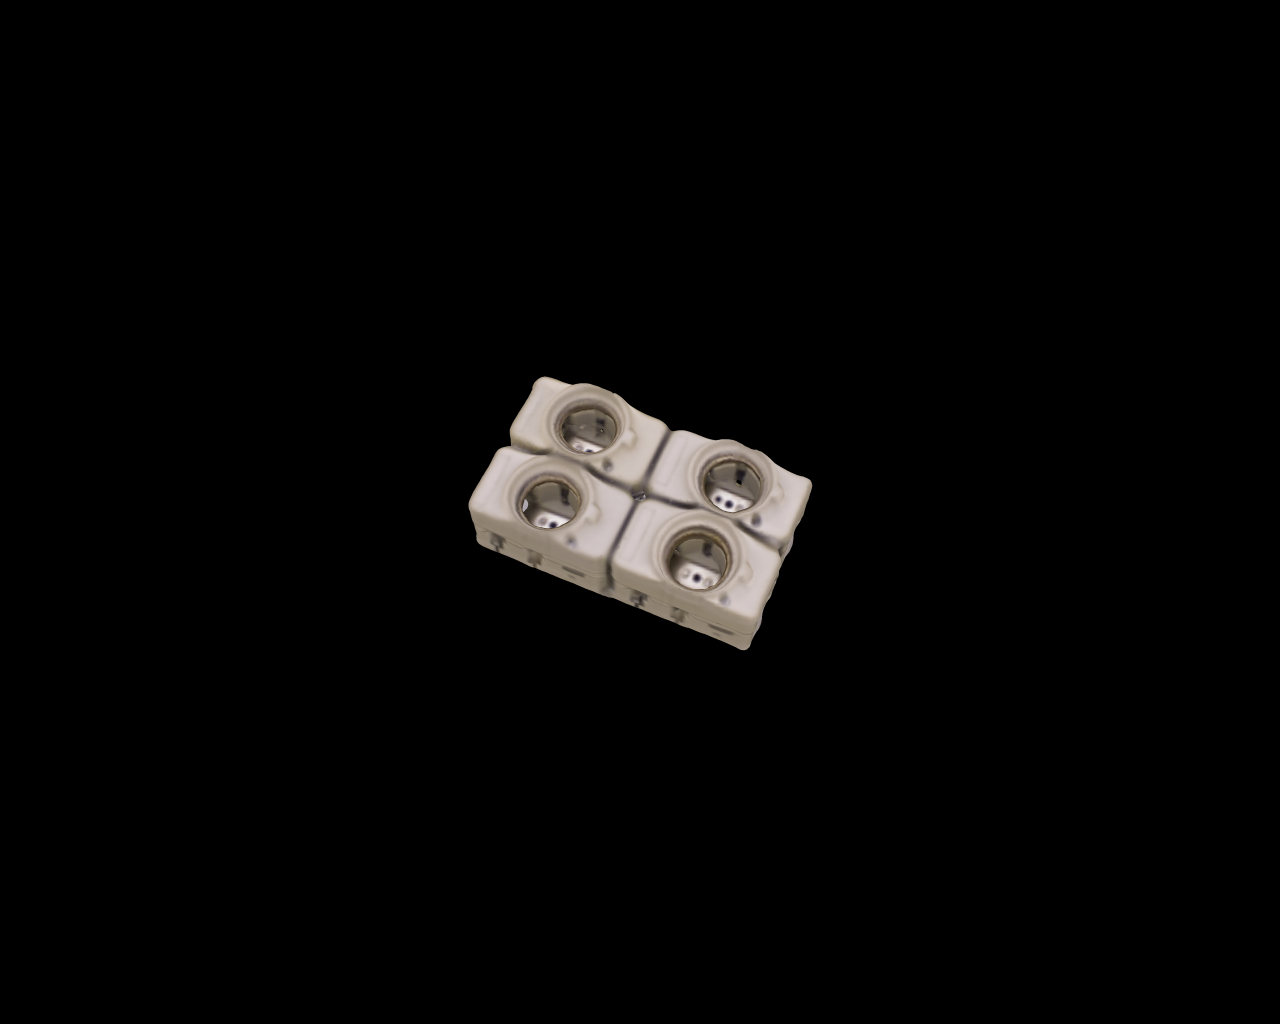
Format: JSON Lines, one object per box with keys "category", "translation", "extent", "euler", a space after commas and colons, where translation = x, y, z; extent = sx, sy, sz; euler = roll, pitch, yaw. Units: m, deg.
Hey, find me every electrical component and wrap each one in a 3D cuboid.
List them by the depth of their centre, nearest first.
{"category": "electrical component", "translation": [0.001, -0.003, 0.650], "extent": [0.186, 0.105, 0.060], "euler": [22, -25, 10]}
